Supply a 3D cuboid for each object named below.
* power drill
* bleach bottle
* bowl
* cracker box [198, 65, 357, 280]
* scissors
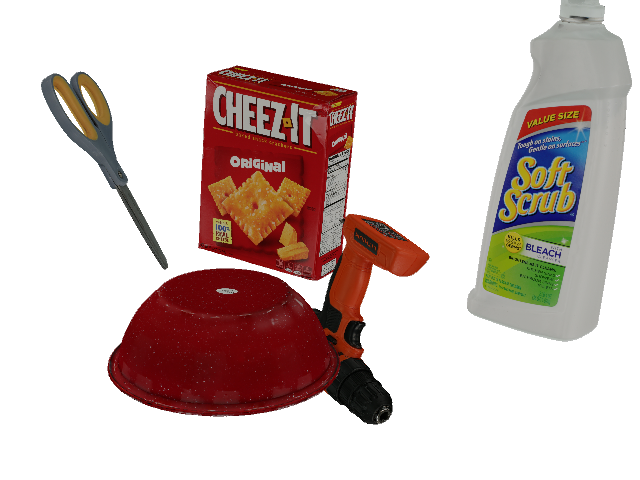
[{"bbox_3d":[0.044,0.080,1.141,0.057,0.188,0.185,12,19,-41],"label":"power drill"},{"bbox_3d":[0.173,-0.057,0.796,0.103,0.251,0.067,17,22,37],"label":"bleach bottle"},{"bbox_3d":[-0.065,0.060,0.734,0.162,0.055,0.162,1,18,-1],"label":"bowl"},{"bbox_3d":[-0.053,-0.076,1.216,0.164,0.214,0.072,16,25,25],"label":"cracker box"},{"bbox_3d":[-0.189,-0.074,0.988,0.016,0.201,0.096,-23,28,19],"label":"scissors"}]
